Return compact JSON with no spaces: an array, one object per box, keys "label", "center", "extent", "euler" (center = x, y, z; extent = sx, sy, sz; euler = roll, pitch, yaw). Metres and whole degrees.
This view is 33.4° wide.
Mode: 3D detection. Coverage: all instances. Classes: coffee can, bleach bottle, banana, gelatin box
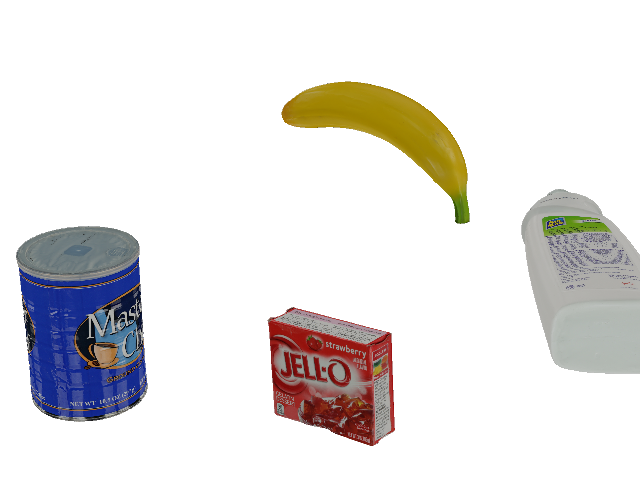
[{"label":"coffee can","center":[-0.206,0.071,0.931],"extent":[0.103,0.140,0.103],"euler":[0,23,0]},{"label":"bleach bottle","center":[0.230,0.019,0.918],"extent":[0.102,0.068,0.250],"euler":[0,27,5]},{"label":"banana","center":[0.045,-0.086,0.835],"extent":[0.198,0.070,0.037],"euler":[34,22,33]},{"label":"gelatin box","center":[0.006,0.091,0.723],"extent":[0.089,0.073,0.030],"euler":[11,23,37]}]
